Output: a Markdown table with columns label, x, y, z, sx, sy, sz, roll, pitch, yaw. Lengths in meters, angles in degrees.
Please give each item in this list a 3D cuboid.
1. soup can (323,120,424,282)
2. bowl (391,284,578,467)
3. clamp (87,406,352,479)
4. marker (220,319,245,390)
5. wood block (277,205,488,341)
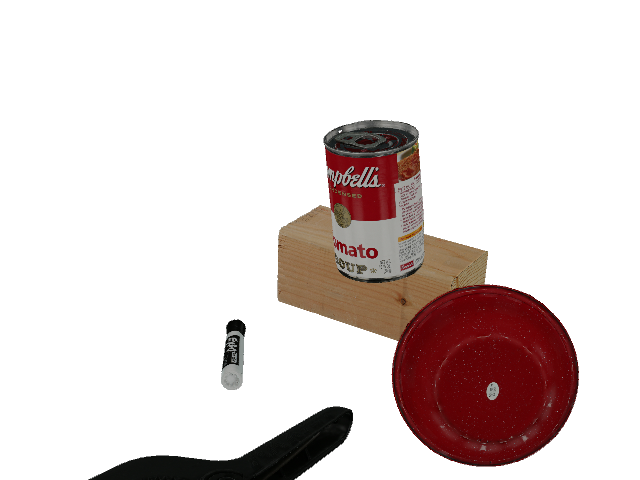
| label | x | y | z | sx | sy | sz | roll | pitch | yaw |
| --- | --- | --- | --- | --- | --- | --- | --- | --- | --- |
| soup can | 0.040 | -0.029 | 0.777 | 0.068 | 0.102 | 0.068 | -5 | 25 | 2 |
| bowl | 0.141 | 0.120 | 0.902 | 0.162 | 0.162 | 0.055 | 0 | 5 | 4 |
| clamp | -0.048 | 0.139 | 0.572 | 0.209 | 0.036 | 0.165 | 0 | 19 | -13 |
| marker | -0.079 | 0.102 | 0.976 | 0.020 | 0.020 | 0.121 | 0 | 18 | -2 |
| wood block | 0.063 | 0.040 | 1.145 | 0.206 | 0.091 | 0.090 | 17 | 29 | 28 |
